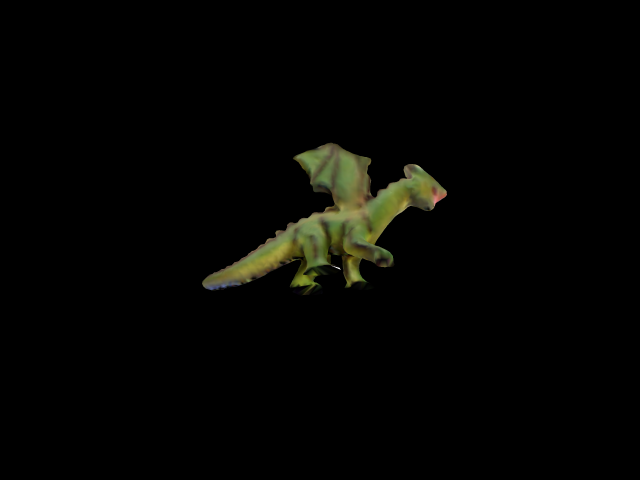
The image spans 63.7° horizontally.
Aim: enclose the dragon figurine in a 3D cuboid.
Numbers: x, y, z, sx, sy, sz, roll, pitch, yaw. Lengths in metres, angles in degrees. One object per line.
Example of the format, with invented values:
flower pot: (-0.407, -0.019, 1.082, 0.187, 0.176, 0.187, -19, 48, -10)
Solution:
dragon figurine: (0.003, -0.043, 0.850, 0.410, 0.247, 0.120, -4, -23, 9)
